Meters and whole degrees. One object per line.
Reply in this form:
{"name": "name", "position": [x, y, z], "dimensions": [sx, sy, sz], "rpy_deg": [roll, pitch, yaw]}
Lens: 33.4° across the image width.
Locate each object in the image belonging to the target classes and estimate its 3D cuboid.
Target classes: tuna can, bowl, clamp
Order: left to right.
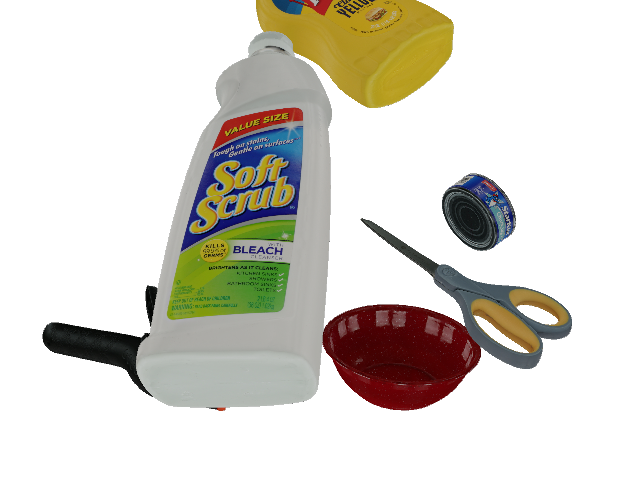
{"name": "clamp", "position": [-0.129, 0.086, 0.877], "dimensions": [0.172, 0.039, 0.120], "rpy_deg": [22, 37, 28]}
{"name": "bowl", "position": [0.081, 0.126, 1.092], "dimensions": [0.162, 0.055, 0.162], "rpy_deg": [3, 25, -1]}
{"name": "tuna can", "position": [0.180, -0.032, 1.221], "dimensions": [0.033, 0.086, 0.086], "rpy_deg": [-34, 17, -27]}

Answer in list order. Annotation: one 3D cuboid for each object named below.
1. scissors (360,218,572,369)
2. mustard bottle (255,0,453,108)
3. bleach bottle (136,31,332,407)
{"name": "scissors", "position": [0.121, 0.031, 0.856], "dimensions": [0.096, 0.016, 0.202], "rpy_deg": [-10, 39, -28]}
{"name": "mustard bottle", "position": [0.006, -0.181, 0.840], "dimensions": [0.096, 0.058, 0.192], "rpy_deg": [-37, 57, -23]}
{"name": "bleach bottle", "position": [-0.045, -0.026, 0.648], "dimensions": [0.102, 0.251, 0.068], "rpy_deg": [-3, -34, 7]}
